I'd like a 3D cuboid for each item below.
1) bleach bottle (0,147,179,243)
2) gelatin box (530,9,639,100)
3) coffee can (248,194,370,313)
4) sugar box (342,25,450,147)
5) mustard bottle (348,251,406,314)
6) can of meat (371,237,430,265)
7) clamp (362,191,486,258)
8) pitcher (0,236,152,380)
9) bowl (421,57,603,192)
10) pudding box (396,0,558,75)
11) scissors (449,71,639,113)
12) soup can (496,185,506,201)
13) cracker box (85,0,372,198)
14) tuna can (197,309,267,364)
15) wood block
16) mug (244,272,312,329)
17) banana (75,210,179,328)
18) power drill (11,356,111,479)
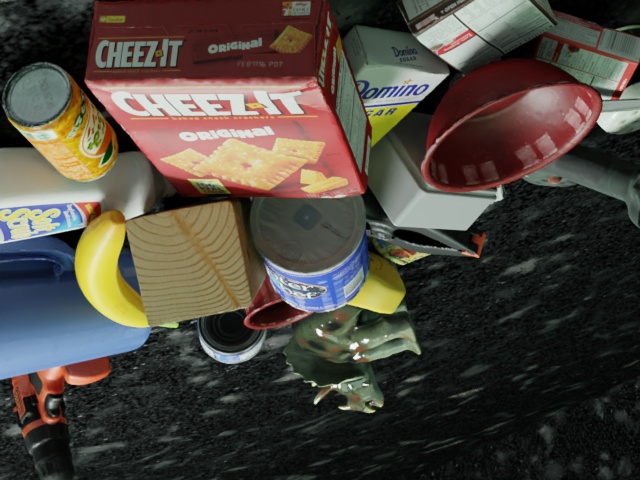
[{"bbox_3d":[-0.231,-0.041,0.883,0.250,0.068,0.103,-9,157,-29],"label":"bleach bottle"},{"bbox_3d":[0.233,-0.161,0.944,0.089,0.030,0.073,20,159,8],"label":"gelatin box"},{"bbox_3d":[-0.006,0.001,0.987,0.103,0.103,0.140,-18,162,-1],"label":"coffee can"},{"bbox_3d":[0.022,-0.113,0.929,0.093,0.048,0.177,-1,154,-37],"label":"sugar box"},{"bbox_3d":[0.007,0.031,1.155,0.191,0.096,0.058,16,111,-51],"label":"mustard bottle"},{"bbox_3d":[0.112,-0.015,1.238,0.084,0.057,0.102,-22,158,19],"label":"can of meat"},{"bbox_3d":[0.060,-0.026,1.071,0.210,0.036,0.164,14,163,17],"label":"clamp"},{"bbox_3d":[-0.283,0.062,1.020,0.242,0.145,0.149,-6,-175,-38],"label":"pitcher"},{"bbox_3d":[0.154,-0.105,0.906,0.162,0.055,0.162,-16,156,-7],"label":"bowl"},{"bbox_3d":[0.128,-0.182,0.856,0.090,0.039,0.113,-29,158,24],"label":"pudding box"},{"bbox_3d":[0.204,-0.132,0.959,0.202,0.016,0.096,-14,126,31],"label":"scissors"},{"bbox_3d":[0.138,-0.058,1.132,0.102,0.068,0.068,-20,159,3],"label":"soup can"},{"bbox_3d":[-0.058,-0.097,0.796,0.164,0.072,0.213,0,162,12],"label":"cracker box"},{"bbox_3d":[-0.109,0.107,1.321,0.086,0.086,0.034,-16,157,-7],"label":"tuna can"},{"bbox_3d":[-0.105,0.012,0.961,0.090,0.091,0.206,-11,-177,1],"label":"wood block"},{"bbox_3d":[-0.054,0.051,1.230,0.093,0.081,0.117,-13,159,-12],"label":"mug"},{"bbox_3d":[-0.183,0.031,0.958,0.069,0.037,0.198,-16,149,-1],"label":"banana"},{"bbox_3d":[-0.299,0.172,1.218,0.057,0.184,0.188,-3,145,-37],"label":"power drill"}]
